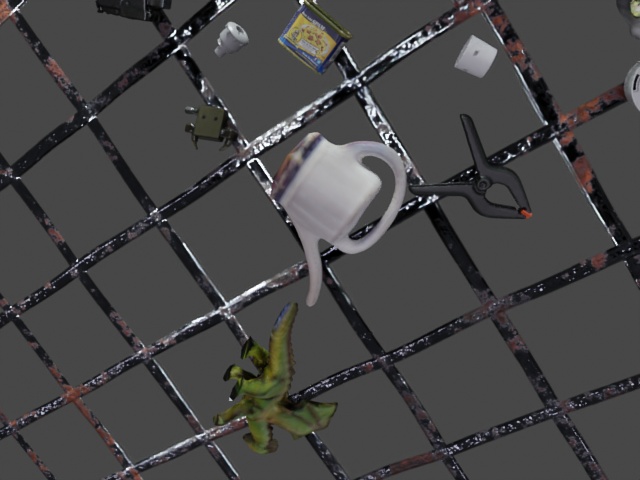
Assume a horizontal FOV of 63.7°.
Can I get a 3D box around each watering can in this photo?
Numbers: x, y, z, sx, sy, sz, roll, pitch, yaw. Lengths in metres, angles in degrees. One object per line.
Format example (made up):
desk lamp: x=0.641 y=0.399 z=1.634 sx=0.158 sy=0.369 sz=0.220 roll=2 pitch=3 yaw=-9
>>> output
watering can: x=0.003 y=-0.048 z=0.946 sx=0.224 sy=0.105 sz=0.343 roll=37 pitch=112 yaw=1

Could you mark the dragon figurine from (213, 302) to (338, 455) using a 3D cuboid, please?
dragon figurine: x=-0.074 y=0.325 z=1.104 sx=0.241 sy=0.125 sz=0.404 roll=30 pitch=115 yaw=-17

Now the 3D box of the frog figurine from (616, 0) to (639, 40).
frog figurine: x=0.521 y=-0.349 z=0.750 sx=0.158 sy=0.125 sz=0.136 roll=19 pitch=107 yaw=-32
